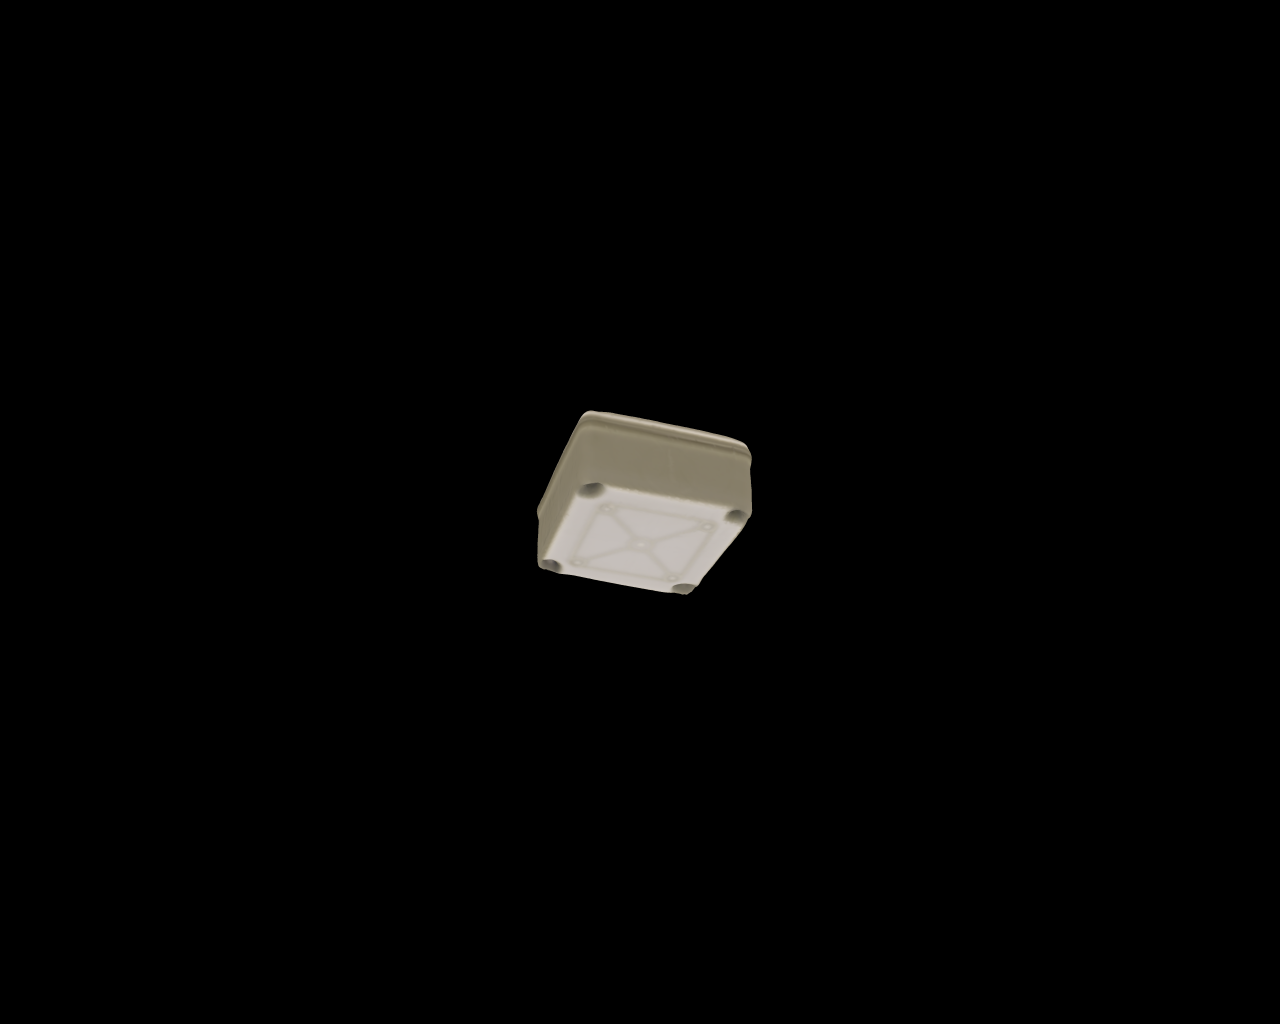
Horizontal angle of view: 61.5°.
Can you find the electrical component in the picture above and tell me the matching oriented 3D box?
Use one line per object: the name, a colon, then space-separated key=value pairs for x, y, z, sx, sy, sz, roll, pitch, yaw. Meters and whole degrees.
electrical component: x=0.001 y=-0.003 z=0.650 sx=0.109 sy=0.056 sz=0.108 roll=11 pitch=-35 yaw=-16
